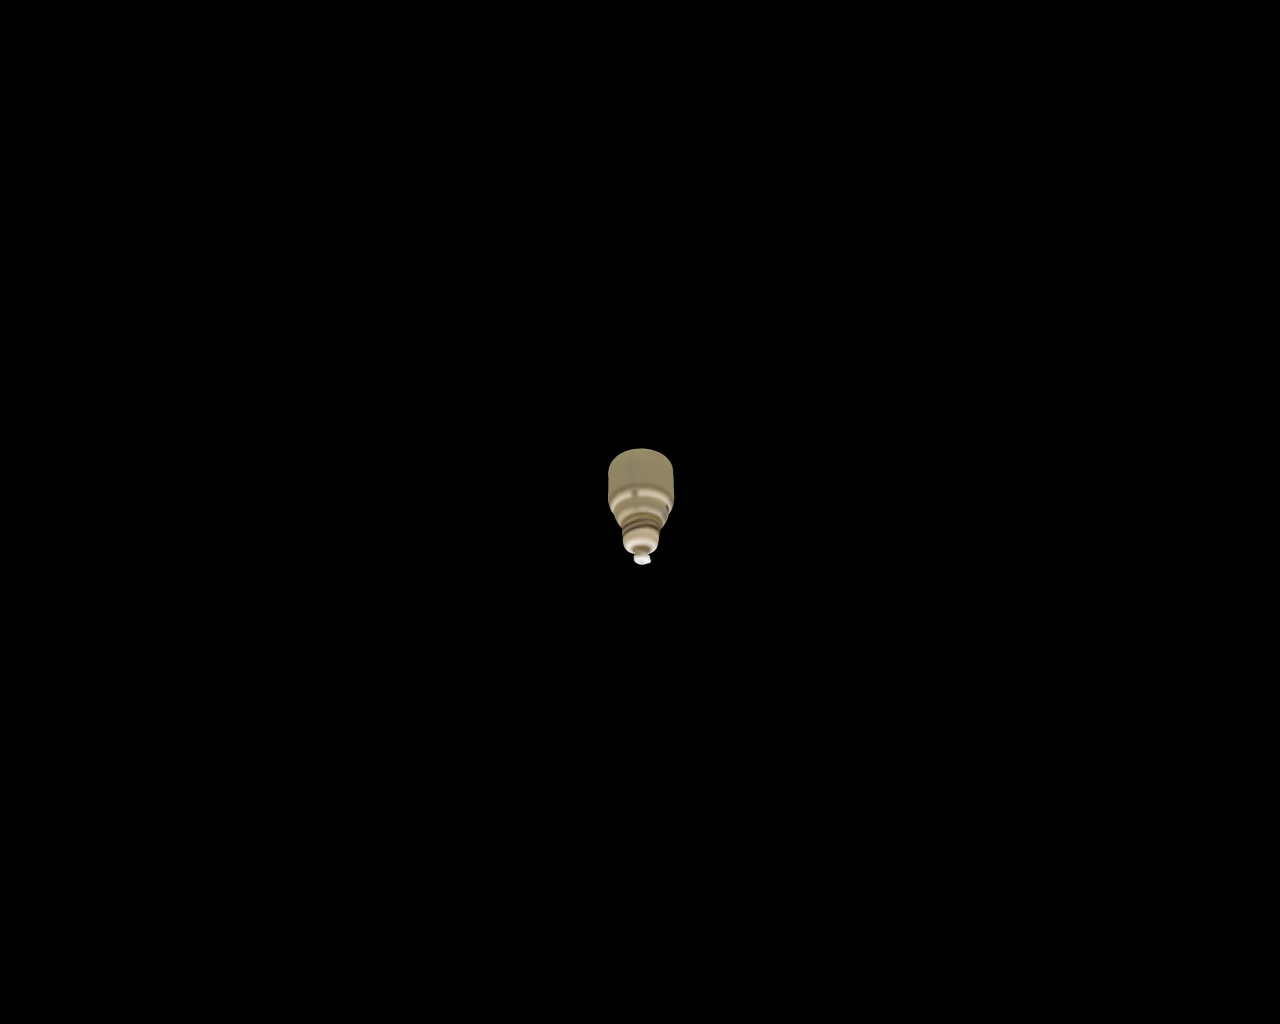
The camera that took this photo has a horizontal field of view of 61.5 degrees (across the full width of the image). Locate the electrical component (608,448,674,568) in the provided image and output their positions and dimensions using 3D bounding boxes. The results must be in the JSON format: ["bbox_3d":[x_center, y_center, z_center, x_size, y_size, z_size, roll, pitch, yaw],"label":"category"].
[{"bbox_3d":[0.001,-0.003,0.650,0.040,0.078,0.040,0,-35,0],"label":"electrical component"}]
